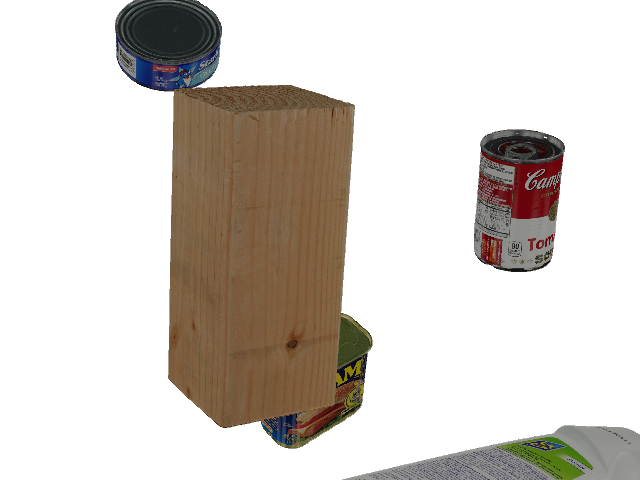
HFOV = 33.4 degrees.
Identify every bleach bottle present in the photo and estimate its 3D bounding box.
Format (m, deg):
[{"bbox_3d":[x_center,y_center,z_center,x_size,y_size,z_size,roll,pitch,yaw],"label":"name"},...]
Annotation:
[{"bbox_3d":[0.119,0.156,0.617,0.250,0.068,0.103,-8,20,-29],"label":"bleach bottle"}]

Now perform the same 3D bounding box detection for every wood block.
[{"bbox_3d":[-0.042,0.006,0.709,0.090,0.206,0.090,-6,19,-31],"label":"wood block"}]

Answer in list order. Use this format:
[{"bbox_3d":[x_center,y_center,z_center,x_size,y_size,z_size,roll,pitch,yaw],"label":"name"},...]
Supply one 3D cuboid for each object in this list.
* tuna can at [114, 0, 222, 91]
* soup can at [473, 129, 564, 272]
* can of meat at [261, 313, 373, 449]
[{"bbox_3d":[-0.124,-0.161,0.870,0.086,0.086,0.034,0,-40,-10],"label":"tuna can"},{"bbox_3d":[0.164,-0.033,0.889,0.068,0.102,0.068,0,26,0],"label":"soup can"},{"bbox_3d":[-0.006,0.125,0.944,0.101,0.084,0.057,-26,48,-30],"label":"can of meat"}]
